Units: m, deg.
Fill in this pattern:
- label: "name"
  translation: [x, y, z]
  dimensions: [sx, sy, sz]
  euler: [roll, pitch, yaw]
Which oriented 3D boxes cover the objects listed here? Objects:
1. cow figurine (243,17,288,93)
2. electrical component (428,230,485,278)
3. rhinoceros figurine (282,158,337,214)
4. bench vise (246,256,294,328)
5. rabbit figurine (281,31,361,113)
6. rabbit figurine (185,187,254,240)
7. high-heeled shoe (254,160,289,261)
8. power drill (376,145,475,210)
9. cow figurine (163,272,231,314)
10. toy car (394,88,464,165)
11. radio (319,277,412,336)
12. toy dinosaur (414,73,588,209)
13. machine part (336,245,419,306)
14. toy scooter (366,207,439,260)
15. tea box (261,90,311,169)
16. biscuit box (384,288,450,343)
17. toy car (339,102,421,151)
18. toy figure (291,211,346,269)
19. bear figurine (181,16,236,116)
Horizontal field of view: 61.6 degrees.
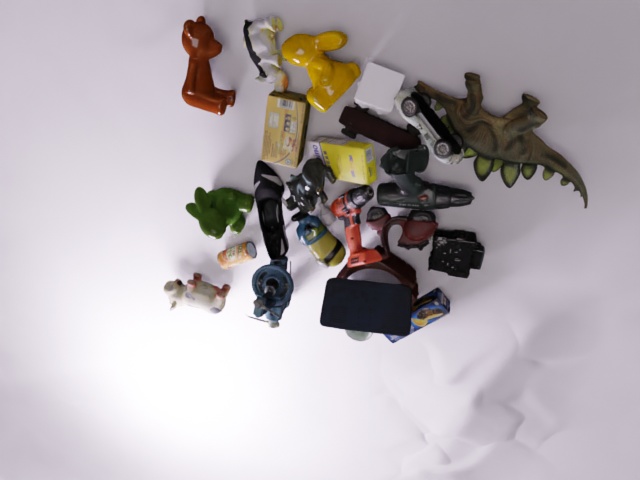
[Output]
- label: "cow figurine"
  translation: [-0.127, -0.421, 1.235]
  dimensions: [0.098, 0.068, 0.167]
  euler: [1, 116, 20]
- label: "electrical component"
  translation: [0.351, 0.034, 1.381]
  dimensions: [0.134, 0.058, 0.114]
  euler: [8, 122, 10]
- label: "rhinoceros figurine"
  translation: [-0.036, -0.126, 1.339]
  dimensions: [0.112, 0.073, 0.190]
  euler: [44, 145, 5]
- label: "bench vise"
  translation: [-0.140, 0.159, 1.477]
  dimensions: [0.129, 0.240, 0.223]
  euler: [20, 106, 6]
- label: "rabbit figurine"
  translation: [-0.003, -0.391, 1.192]
  dimensions: [0.173, 0.122, 0.162]
  euler: [42, 115, -9]
- label: "rabbit figurine"
  translation: [-0.267, -0.074, 1.404]
  dimensions: [0.159, 0.170, 0.121]
  euler: [35, 120, -8]
- label: "high-heeled shoe"
  translation: [-0.137, -0.070, 1.389]
  dimensions: [0.086, 0.145, 0.248]
  euler: [-11, 117, 18]
- label: "power drill"
  translation: [0.237, -0.138, 1.261]
  dimensions: [0.232, 0.086, 0.207]
  euler: [0, 160, 21]
- label: "cow figurine"
  translation: [-0.379, 0.169, 1.623]
  dimensions: [0.195, 0.085, 0.127]
  euler: [19, 115, 2]
- label: "toy car"
  translation: [0.241, -0.247, 1.174]
  dimensions: [0.201, 0.073, 0.056]
  euler: [53, 134, 5]
- label: "radio"
  translation: [0.120, 0.169, 1.374]
  dimensions: [0.230, 0.073, 0.131]
  euler: [5, 86, 10]
- label: "toy dinosaur"
  translation: [0.414, -0.226, 1.197]
  dimensions: [0.472, 0.105, 0.198]
  euler: [29, 129, 7]
- label: "machine part"
  translation: [0.151, 0.128, 1.466]
  dimensions: [0.201, 0.087, 0.201]
  euler: [33, 121, -8]
- label: "toy scooter"
  translation: [0.205, -0.013, 1.362]
  dimensions: [0.184, 0.075, 0.135]
  euler: [5, 91, 15]
- label: "tea box"
  translation: [-0.083, -0.270, 1.309]
  dimensions: [0.098, 0.068, 0.169]
  euler: [15, 122, 5]
- label: "biscuit box"
  translation: [0.264, 0.213, 1.499]
  dimensions: [0.203, 0.063, 0.059]
  euler: [-36, 104, 28]
- label: "toy car"
  translation: [0.143, -0.257, 1.270]
  dimensions: [0.202, 0.053, 0.089]
  euler: [24, 106, 1]
- label: "toy figure"
  translation: [-0.003, -0.003, 1.433]
  dimensions: [0.089, 0.082, 0.180]
  euler: [-25, 108, 27]
- label: "bear figurine"
  translation: [-0.260, -0.407, 1.251]
  dimensions: [0.132, 0.120, 0.195]
  euler: [15, 116, 1]
